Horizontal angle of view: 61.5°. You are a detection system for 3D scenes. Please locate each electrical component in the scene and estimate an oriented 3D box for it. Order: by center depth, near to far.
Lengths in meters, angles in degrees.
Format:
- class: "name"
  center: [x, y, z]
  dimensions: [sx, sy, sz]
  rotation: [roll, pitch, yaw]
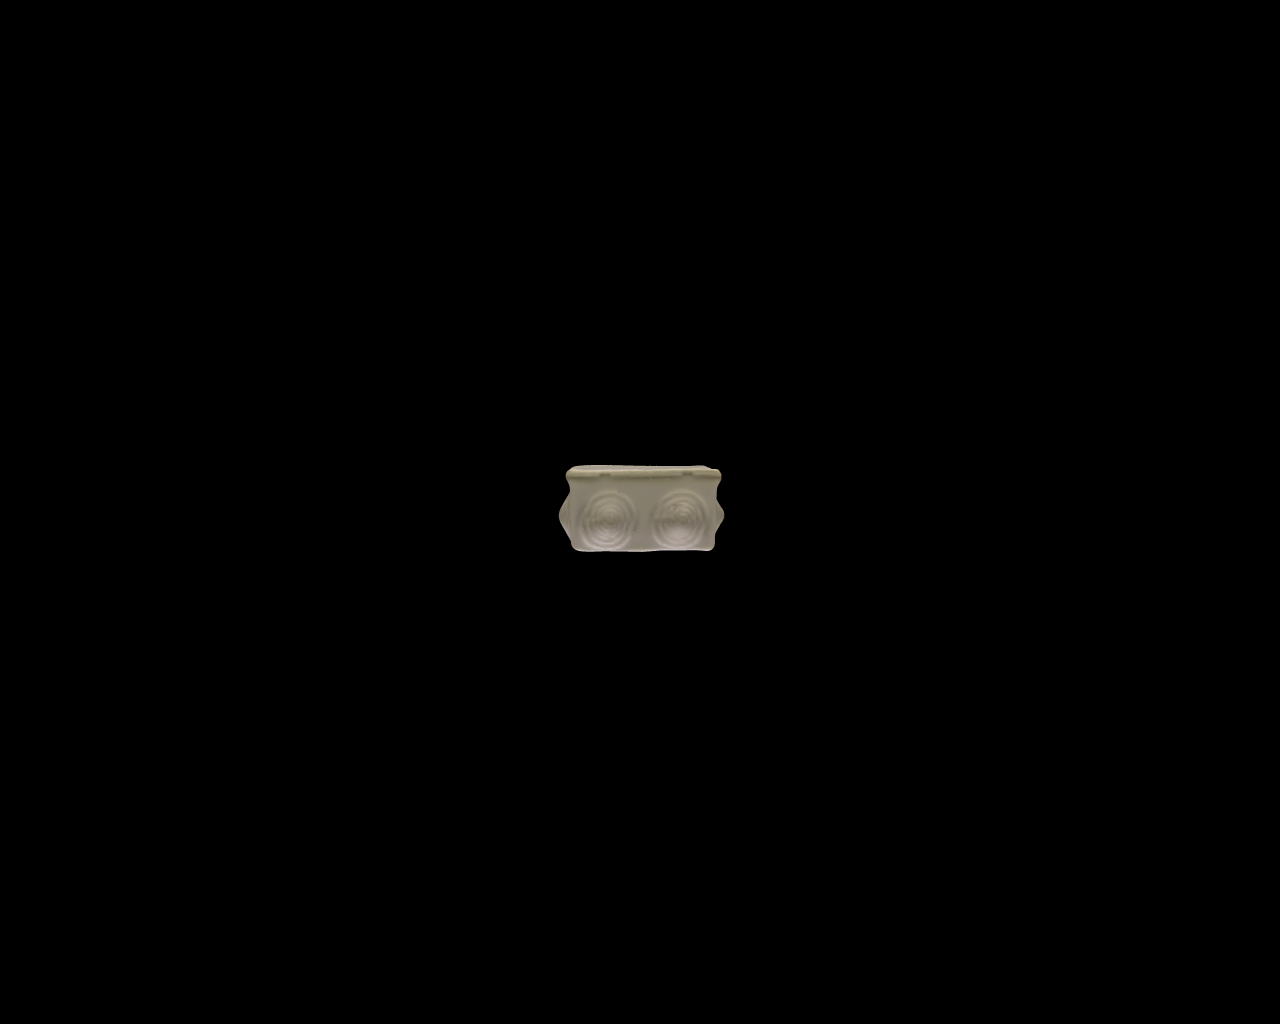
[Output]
- class: "electrical component"
  center: [0.001, -0.003, 0.650]
  dimensions: [0.100, 0.048, 0.100]
  rotation: [0, 4, -2]
